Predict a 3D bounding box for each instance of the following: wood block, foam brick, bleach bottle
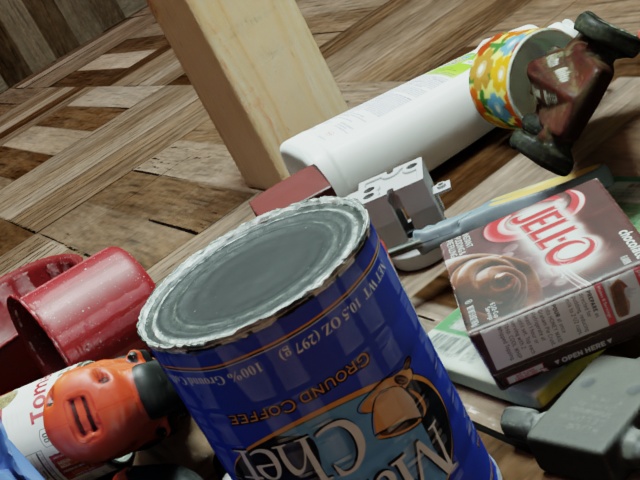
[{"bbox_3d":[-0.057,-0.152,0.925,0.090,0.206,0.091,-36,22,-19],"label":"wood block"},{"bbox_3d":[-0.005,0.001,0.691,0.051,0.078,0.053,-28,22,-2],"label":"foam brick"},{"bbox_3d":[0.097,-0.101,0.821,0.250,0.068,0.103,-30,22,-10],"label":"bleach bottle"}]

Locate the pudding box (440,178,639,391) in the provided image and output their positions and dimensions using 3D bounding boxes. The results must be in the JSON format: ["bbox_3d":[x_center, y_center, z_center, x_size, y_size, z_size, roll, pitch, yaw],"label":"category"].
[{"bbox_3d":[0.111,0.018,0.519,0.090,0.039,0.113,-24,22,9],"label":"pudding box"}]

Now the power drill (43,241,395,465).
[{"bbox_3d":[-0.041,0.063,0.573,0.187,0.057,0.184,-24,-4,1],"label":"power drill"}]

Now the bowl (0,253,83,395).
[{"bbox_3d":[-0.242,0.078,0.836,0.162,0.055,0.162,-24,22,10],"label":"bowl"}]

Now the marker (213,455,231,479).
[{"bbox_3d":[-0.036,0.132,0.511,0.020,0.020,0.121,-29,21,-2],"label":"marker"}]

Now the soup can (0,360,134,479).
[{"bbox_3d":[-0.170,0.121,0.636,0.102,0.068,0.068,-23,22,11],"label":"soup can"}]

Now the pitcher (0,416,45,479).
[{"bbox_3d":[-0.174,0.154,0.469,0.149,0.145,0.243,-37,10,-16],"label":"pitcher"}]

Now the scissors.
[{"bbox_3d":[0.077,-0.006,0.644,0.202,0.016,0.096,-20,1,14],"label":"scissors"}]

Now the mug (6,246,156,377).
[{"bbox_3d":[-0.158,0.062,0.745,0.081,0.093,0.117,-33,-15,-26],"label":"mug"}]

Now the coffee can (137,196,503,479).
[{"bbox_3d":[0.003,0.068,0.443,0.103,0.140,0.103,-24,22,10],"label":"coffee can"}]

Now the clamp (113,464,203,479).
[{"bbox_3d":[-0.071,0.145,0.484,0.120,0.039,0.171,-35,23,7],"label":"clamp"}]
